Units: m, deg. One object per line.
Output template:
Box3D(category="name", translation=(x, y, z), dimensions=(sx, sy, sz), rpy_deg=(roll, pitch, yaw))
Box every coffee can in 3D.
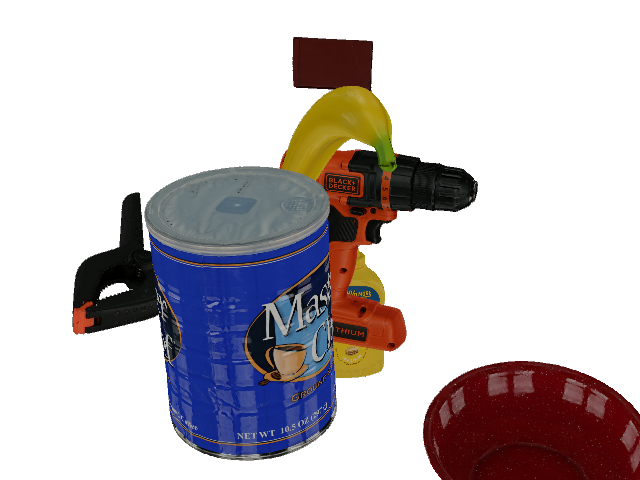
Box3D(category="coffee can", translation=(-0.043, 0.041, 0.622), dimensions=(0.103, 0.140, 0.103), rpy_deg=(-2, 27, 1))

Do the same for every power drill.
Box3D(category="power drill", translation=(0.050, 0.007, 1.003), dimensions=(0.185, 0.188, 0.057), rpy_deg=(9, 21, 17))

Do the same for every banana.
Box3D(category="banana", translation=(0.007, -0.075, 0.792), dimensions=(0.037, 0.069, 0.198), rpy_deg=(13, -8, -18))

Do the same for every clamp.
Box3D(category="clamp", translation=(-0.177, 0.023, 1.032), dimensions=(0.165, 0.036, 0.209), rpy_deg=(26, 37, 23))

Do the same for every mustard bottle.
Box3D(category="mustard bottle", translation=(0.039, 0.090, 1.443), dimensions=(0.096, 0.192, 0.058), rpy_deg=(-2, 20, -6))

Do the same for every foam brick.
Box3D(category="foam brick", translation=(0.012, -0.180, 1.092), dimensions=(0.078, 0.051, 0.053), rpy_deg=(2, 11, -7))

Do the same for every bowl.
Box3D(category="bowl", translation=(0.153, 0.159, 0.766), dimensions=(0.162, 0.055, 0.162), rpy_deg=(-1, 36, 0))
